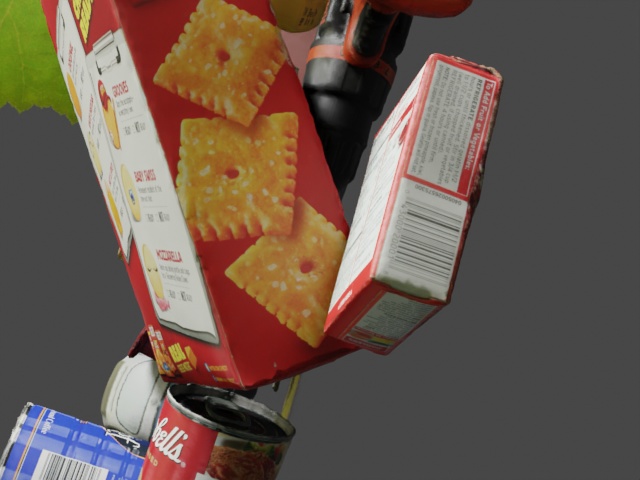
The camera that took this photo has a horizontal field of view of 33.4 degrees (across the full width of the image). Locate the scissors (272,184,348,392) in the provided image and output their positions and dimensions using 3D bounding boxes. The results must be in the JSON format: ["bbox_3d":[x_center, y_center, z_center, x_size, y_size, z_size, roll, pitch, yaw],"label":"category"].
[{"bbox_3d":[-0.004,0.001,0.671,0.096,0.016,0.201,133,155,-75],"label":"scissors"}]

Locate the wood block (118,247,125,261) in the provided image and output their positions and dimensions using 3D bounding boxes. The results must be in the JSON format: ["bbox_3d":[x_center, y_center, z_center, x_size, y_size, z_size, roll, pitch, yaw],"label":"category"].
[{"bbox_3d":[-0.096,-0.069,0.893,0.206,0.090,0.091,-83,17,-46],"label":"wood block"}]

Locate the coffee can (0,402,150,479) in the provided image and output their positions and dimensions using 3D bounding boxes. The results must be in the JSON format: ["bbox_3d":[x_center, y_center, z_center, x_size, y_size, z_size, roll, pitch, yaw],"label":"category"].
[{"bbox_3d":[-0.128,0.169,0.649,0.103,0.140,0.103,-162,91,-83],"label":"coffee can"}]

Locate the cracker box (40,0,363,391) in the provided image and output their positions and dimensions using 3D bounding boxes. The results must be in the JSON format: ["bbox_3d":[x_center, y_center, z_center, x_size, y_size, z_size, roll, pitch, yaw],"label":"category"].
[{"bbox_3d":[-0.058,-0.044,0.480,0.164,0.072,0.214,-19,89,71],"label":"cracker box"}]

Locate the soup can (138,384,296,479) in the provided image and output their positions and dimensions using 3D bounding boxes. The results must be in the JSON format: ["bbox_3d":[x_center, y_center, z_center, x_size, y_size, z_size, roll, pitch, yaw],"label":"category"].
[{"bbox_3d":[-0.060,0.132,0.540,0.068,0.068,0.102,-126,55,-81],"label":"soup can"}]

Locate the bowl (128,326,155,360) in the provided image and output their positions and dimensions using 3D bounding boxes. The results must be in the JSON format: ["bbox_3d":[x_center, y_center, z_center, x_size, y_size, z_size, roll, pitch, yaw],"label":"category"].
[{"bbox_3d":[-0.057,0.031,0.716,0.162,0.055,0.162,-51,1,1],"label":"bowl"}]

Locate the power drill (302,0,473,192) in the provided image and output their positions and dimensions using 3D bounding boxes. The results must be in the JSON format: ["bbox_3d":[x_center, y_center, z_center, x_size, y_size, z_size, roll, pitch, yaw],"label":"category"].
[{"bbox_3d":[0.033,-0.123,0.560,0.188,0.057,0.184,143,142,-75],"label":"power drill"}]

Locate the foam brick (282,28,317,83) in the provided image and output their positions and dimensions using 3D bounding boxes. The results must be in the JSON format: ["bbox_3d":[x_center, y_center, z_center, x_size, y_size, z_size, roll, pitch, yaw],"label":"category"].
[{"bbox_3d":[0.000,-0.118,0.701,0.053,0.051,0.078,-69,-19,7],"label":"foam brick"}]

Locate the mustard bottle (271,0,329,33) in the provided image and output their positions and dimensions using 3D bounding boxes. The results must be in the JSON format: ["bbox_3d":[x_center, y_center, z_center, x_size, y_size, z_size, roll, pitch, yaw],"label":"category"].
[{"bbox_3d":[0.005,-0.198,0.496,0.096,0.058,0.192,-86,17,-68],"label":"mustard bottle"}]

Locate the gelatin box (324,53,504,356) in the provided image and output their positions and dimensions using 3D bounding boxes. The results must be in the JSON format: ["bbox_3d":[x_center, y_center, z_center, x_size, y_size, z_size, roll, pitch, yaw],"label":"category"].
[{"bbox_3d":[0.032,-0.011,0.379,0.073,0.030,0.089,123,164,-68],"label":"gelatin box"}]
